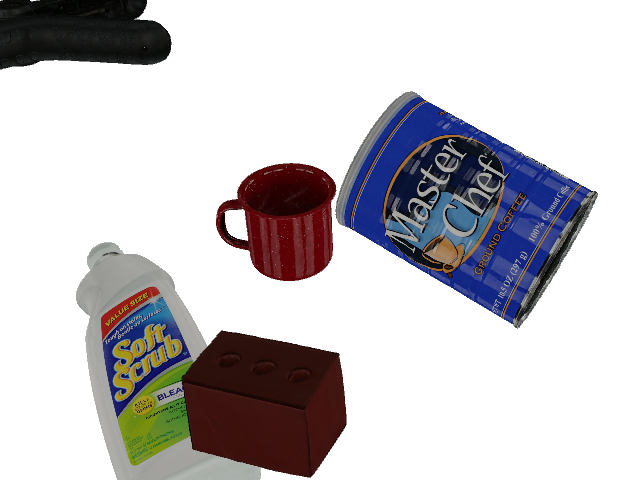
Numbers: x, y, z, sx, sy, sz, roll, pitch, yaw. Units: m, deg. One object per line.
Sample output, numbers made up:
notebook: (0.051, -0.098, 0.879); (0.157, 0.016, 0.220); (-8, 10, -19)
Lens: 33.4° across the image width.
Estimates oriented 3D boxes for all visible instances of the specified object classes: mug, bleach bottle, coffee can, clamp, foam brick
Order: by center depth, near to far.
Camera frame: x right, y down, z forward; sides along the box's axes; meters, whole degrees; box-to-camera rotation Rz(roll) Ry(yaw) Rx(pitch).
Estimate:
foam brick: (-0.031, 0.092, 0.604); (0.078, 0.051, 0.053); (9, 30, 21)
clamp: (-0.175, -0.129, 0.643); (0.171, 0.039, 0.120); (-3, 22, -6)
coffee can: (0.096, -0.021, 0.708); (0.140, 0.103, 0.102); (31, 9, 15)
bleach bottle: (-0.136, 0.095, 0.807); (0.102, 0.068, 0.251); (-24, 49, -11)
mug: (-0.042, -0.015, 1.023); (0.117, 0.081, 0.093); (-2, 37, 2)
